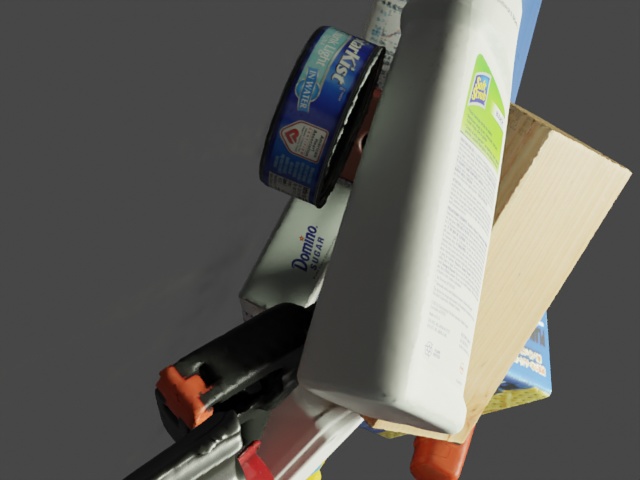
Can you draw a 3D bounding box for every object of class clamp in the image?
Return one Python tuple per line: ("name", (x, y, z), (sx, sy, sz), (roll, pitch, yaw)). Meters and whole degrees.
("clamp", (-0.020, 0.061, 0.567), (0.164, 0.036, 0.209), (-45, 167, 8))

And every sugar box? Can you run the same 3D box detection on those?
("sugar box", (-0.012, 0.028, 0.710), (0.093, 0.048, 0.176), (-62, 176, -15))

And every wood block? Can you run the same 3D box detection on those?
("wood block", (0.090, 0.015, 0.677), (0.090, 0.090, 0.206), (18, 107, -41))

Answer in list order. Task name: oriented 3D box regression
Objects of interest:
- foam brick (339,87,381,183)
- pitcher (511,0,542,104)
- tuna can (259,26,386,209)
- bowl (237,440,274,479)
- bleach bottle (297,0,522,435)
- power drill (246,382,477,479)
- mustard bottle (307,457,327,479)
("foam brick", (0.033, -0.059, 0.625), (0.051, 0.078, 0.053), (-55, 166, -74))
("pitcher", (0.150, -0.172, 1.094), (0.242, 0.145, 0.149), (-69, -169, -18))
("tuna can", (0.001, -0.061, 0.526), (0.086, 0.034, 0.086), (24, 89, -85))
("bowl", (-0.066, 0.195, 0.613), (0.162, 0.055, 0.162), (-51, 173, -10))
("bleach bottle", (0.059, -0.036, 0.536), (0.102, 0.068, 0.251), (38, 64, -60))
("power drill", (0.033, 0.131, 0.872), (0.057, 0.187, 0.184), (-45, -163, 58))
("mustard bottle", (-0.042, 0.204, 0.971), (0.192, 0.096, 0.058), (100, -29, -64))
